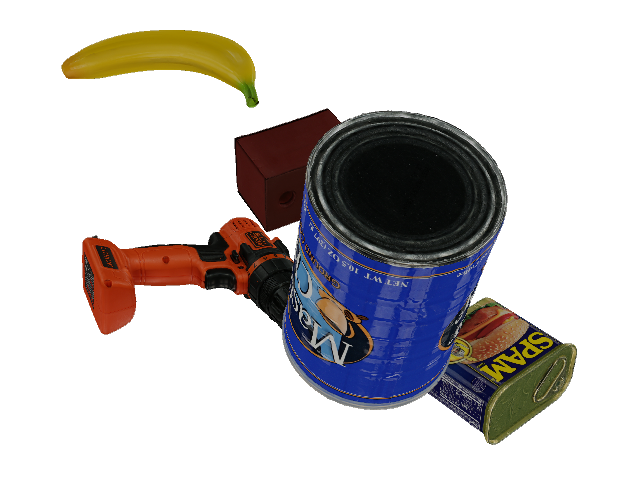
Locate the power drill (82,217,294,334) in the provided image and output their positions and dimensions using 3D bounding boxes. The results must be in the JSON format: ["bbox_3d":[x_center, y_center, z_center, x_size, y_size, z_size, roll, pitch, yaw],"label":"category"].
[{"bbox_3d":[-0.111,0.038,0.956,0.187,0.057,0.185,-4,24,-23],"label":"power drill"}]

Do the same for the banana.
[{"bbox_3d":[-0.140,-0.166,0.979,0.198,0.037,0.069,9,46,17],"label":"banana"}]

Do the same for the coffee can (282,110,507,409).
[{"bbox_3d":[0.035,0.014,0.585,0.102,0.103,0.140,0,-38,-8],"label":"coffee can"}]

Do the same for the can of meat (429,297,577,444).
[{"bbox_3d":[0.133,0.097,0.829,0.101,0.057,0.084,-27,44,-32],"label":"can of meat"}]

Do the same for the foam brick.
[{"bbox_3d":[-0.016,-0.051,0.766,0.078,0.053,0.051,-21,48,-20],"label":"foam brick"}]
